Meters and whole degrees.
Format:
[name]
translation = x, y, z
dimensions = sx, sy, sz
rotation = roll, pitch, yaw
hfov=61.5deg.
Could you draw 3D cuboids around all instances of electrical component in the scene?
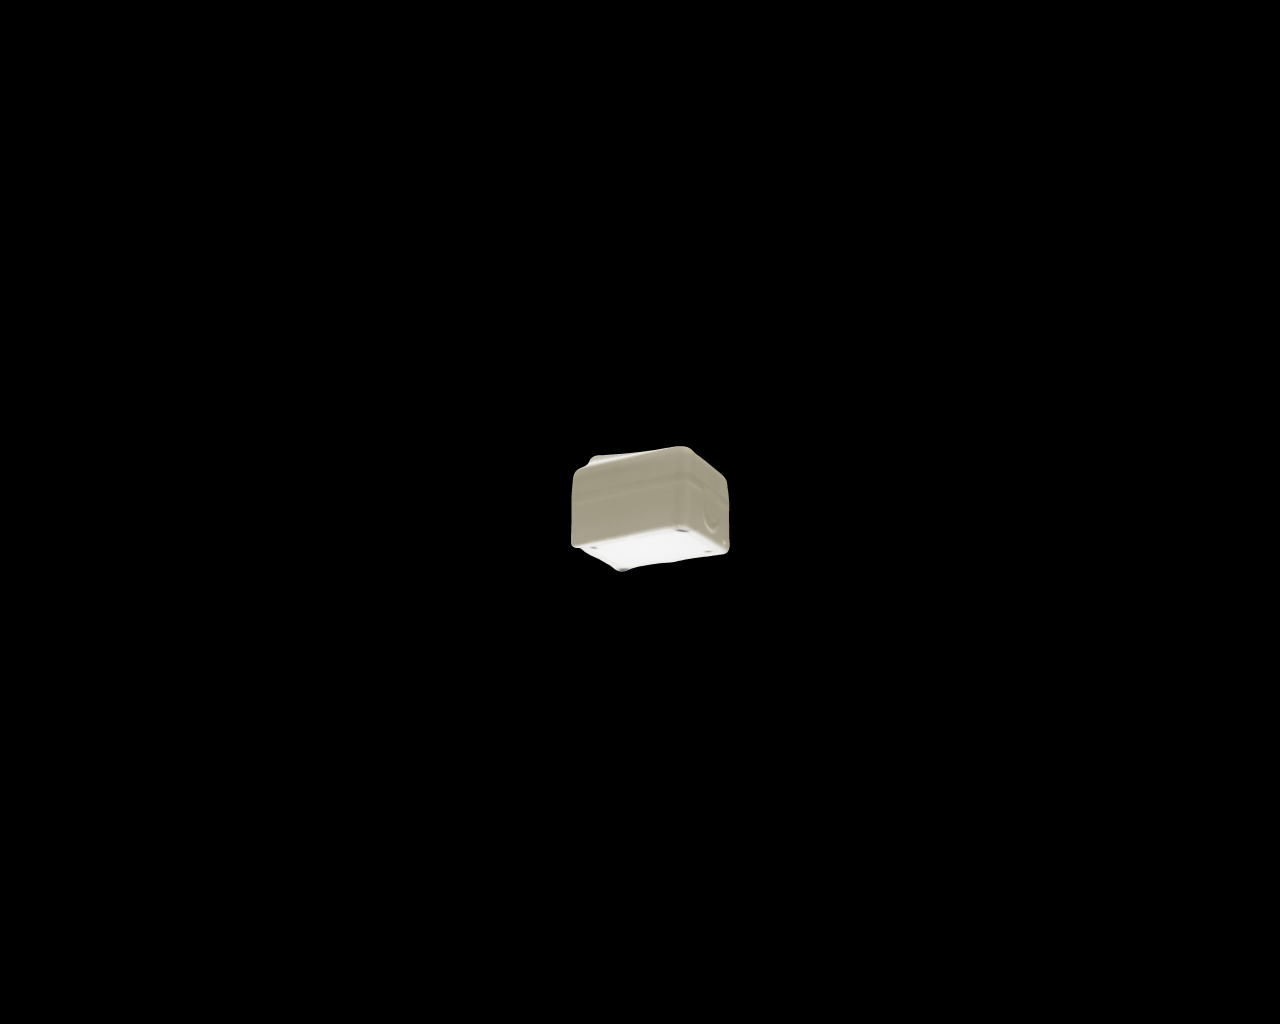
[electrical component]
translation = 0.001, -0.003, 0.650
dimensions = 0.096, 0.061, 0.061
rotation = -11, -23, 27
